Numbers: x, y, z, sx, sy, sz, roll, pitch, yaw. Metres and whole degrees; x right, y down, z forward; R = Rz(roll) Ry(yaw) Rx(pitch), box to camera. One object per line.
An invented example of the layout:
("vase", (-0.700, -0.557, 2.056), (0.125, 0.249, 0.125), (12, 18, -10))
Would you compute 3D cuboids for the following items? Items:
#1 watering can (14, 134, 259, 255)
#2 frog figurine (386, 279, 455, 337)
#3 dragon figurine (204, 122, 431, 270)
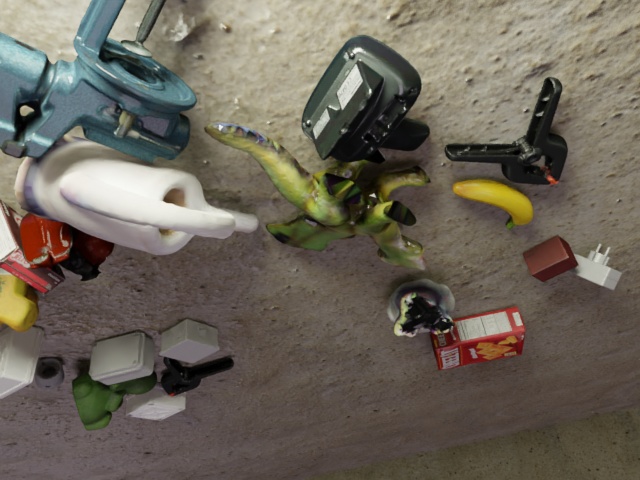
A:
("watering can", (-0.202, -0.044, 0.628), (0.225, 0.104, 0.347), (18, -178, 7))
("frog figurine", (0.207, 0.134, 1.055), (0.136, 0.123, 0.160), (-29, 178, 13))
("dragon figurine", (0.002, -0.037, 0.743), (0.408, 0.125, 0.238), (19, 146, -22))
